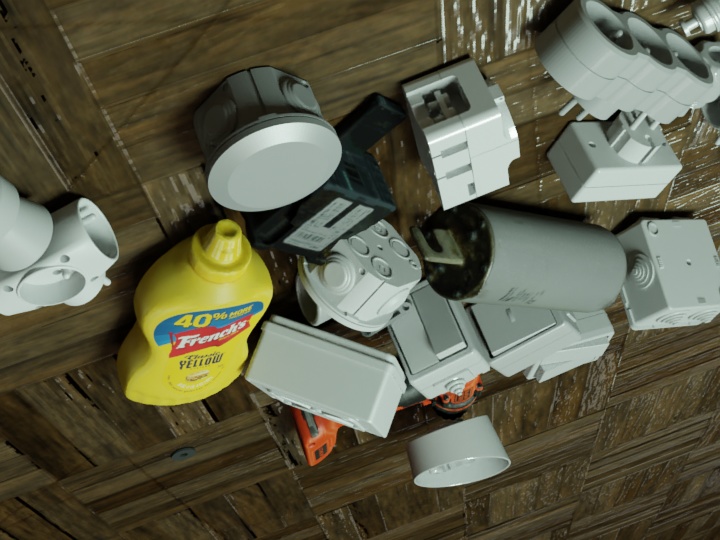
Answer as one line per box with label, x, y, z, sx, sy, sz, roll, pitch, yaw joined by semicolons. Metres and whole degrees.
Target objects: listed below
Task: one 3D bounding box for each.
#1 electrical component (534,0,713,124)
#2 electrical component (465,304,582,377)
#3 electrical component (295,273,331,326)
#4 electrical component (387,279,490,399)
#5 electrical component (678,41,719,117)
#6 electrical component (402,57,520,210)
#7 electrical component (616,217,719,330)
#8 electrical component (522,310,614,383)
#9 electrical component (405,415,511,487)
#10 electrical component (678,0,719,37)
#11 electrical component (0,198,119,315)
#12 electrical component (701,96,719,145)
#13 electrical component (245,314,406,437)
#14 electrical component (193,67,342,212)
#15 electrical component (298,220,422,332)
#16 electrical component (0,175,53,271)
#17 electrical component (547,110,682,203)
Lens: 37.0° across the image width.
electrical component;0.160;-0.122;0.693;0.138;0.052;0.074;6;142;-42
electrical component;0.152;0.044;0.973;0.096;0.061;0.061;-30;151;16
electrical component;-0.012;0.014;0.827;0.065;0.044;0.044;-15;152;-22
electrical component;0.063;0.060;0.902;0.062;0.096;0.061;-27;152;9
electrical component;0.237;-0.130;0.753;0.035;0.035;0.061;-11;153;-20
electrical component;0.067;-0.087;0.692;0.056;0.050;0.089;-22;152;1
electrical component;0.273;0.002;0.946;0.100;0.099;0.048;-2;160;-32
electrical component;0.200;0.063;1.041;0.096;0.061;0.061;-14;151;-15
electrical component;0.097;0.187;1.093;0.099;0.064;0.099;-19;166;-5
electrical component;0.238;-0.172;0.674;0.078;0.040;0.040;-29;151;15
electrical component;-0.186;-0.001;0.673;0.077;0.044;0.079;-27;152;9
electrical component;0.289;-0.120;0.797;0.077;0.044;0.079;-12;151;-18
electrical component;-0.024;0.087;0.856;0.109;0.056;0.108;18;168;12
electrical component;-0.055;-0.075;0.628;0.080;0.051;0.080;-17;152;-9
electrical component;0.000;0.000;0.770;0.080;0.080;0.051;8;135;-43
electrical component;-0.208;-0.029;0.607;0.045;0.045;0.055;-26;152;8
electrical component;0.194;-0.091;0.779;0.083;0.047;0.075;-5;148;-29
